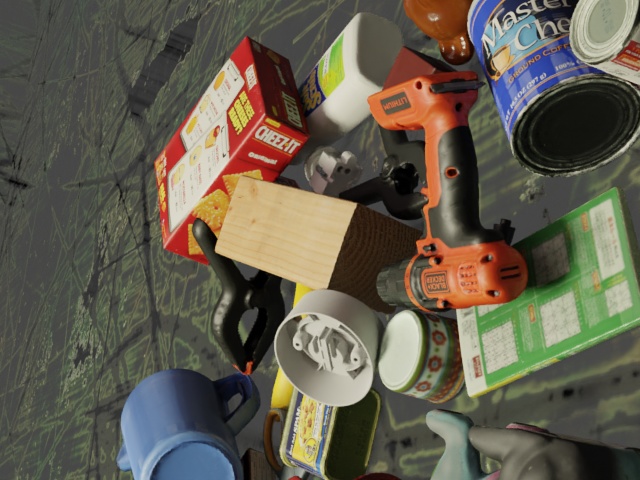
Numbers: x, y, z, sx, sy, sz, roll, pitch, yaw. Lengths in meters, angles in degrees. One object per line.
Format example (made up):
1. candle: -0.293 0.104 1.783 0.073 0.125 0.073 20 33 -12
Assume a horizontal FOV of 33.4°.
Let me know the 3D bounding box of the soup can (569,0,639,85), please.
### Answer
1. soup can: 0.231 -0.137 0.727 0.069 0.102 0.068 -37 45 51

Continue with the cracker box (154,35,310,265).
1. cracker box: -0.106 -0.102 1.236 0.214 0.072 0.164 -49 34 27

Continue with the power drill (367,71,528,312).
1. power drill: 0.089 -0.034 0.867 0.185 0.057 0.187 -11 91 62

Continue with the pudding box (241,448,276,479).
1. pudding box: -0.081 0.298 1.162 0.090 0.039 0.113 -60 22 28

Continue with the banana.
1. banana: -0.019 0.102 1.167 0.070 0.037 0.198 141 141 -77

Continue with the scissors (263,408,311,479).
1. scissors: -0.016 0.259 1.094 0.096 0.016 0.202 -38 54 33

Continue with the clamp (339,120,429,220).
1. clamp: 0.073 -0.059 1.062 0.120 0.039 0.172 -69 27 21

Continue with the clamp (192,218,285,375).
1. clamp: -0.086 0.056 1.208 0.036 0.164 0.210 34 117 48

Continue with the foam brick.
1. foam brick: 0.105 -0.147 1.031 0.051 0.052 0.078 -66 29 17

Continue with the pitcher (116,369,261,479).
1. pitcher: -0.144 0.226 1.188 0.243 0.145 0.149 -153 75 -77

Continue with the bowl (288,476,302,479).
1. bowl: -0.022 0.311 1.015 0.162 0.055 0.162 -160 90 -78

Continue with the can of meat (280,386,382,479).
1. can of meat: 0.011 0.182 1.040 0.084 0.057 0.102 5 81 61

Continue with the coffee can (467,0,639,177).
1. coffee can: 0.179 -0.133 0.824 0.103 0.102 0.140 -52 35 38

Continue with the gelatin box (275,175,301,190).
1. gelatin box: -0.053 -0.053 1.265 0.030 0.073 0.089 -63 28 19

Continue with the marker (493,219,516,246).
1. marker: 0.143 0.041 0.897 0.020 0.020 0.121 10 86 63

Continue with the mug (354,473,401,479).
1. mug: 0.040 0.263 0.923 0.117 0.093 0.082 62 149 4

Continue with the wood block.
1. wood block: -0.008 0.002 1.083 0.206 0.090 0.090 17 87 52

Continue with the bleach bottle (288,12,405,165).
1. bleach bottle: 0.005 -0.149 1.215 0.251 0.068 0.102 -41 41 51
